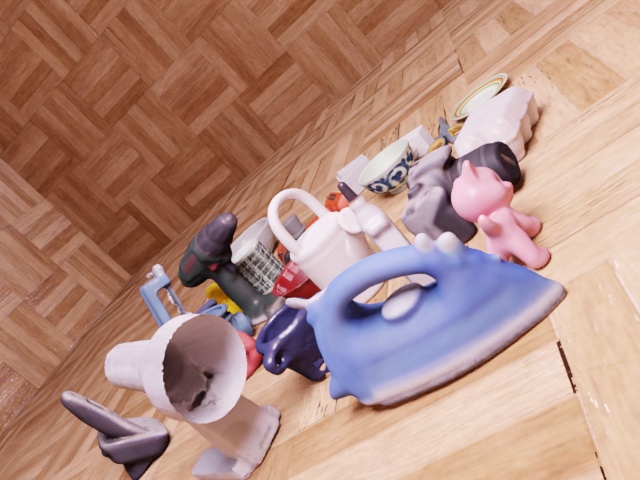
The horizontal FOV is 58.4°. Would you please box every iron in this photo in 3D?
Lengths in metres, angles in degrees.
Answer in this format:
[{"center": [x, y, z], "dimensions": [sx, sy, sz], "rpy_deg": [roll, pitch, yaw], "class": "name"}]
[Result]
[{"center": [0.090, 0.060, 0.574], "dimensions": [0.258, 0.141, 0.119], "rpy_deg": [-34, 18, 30], "class": "iron"}]

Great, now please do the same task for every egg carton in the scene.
[{"center": [0.265, -0.164, 0.857], "dimensions": [0.107, 0.069, 0.150], "rpy_deg": [-27, 23, 46], "class": "egg carton"}]

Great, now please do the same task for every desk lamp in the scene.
[{"center": [-0.151, 0.192, 0.695], "dimensions": [0.202, 0.214, 0.118], "rpy_deg": [-27, 22, 45], "class": "desk lamp"}]

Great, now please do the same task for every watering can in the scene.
[{"center": [0.009, 0.001, 0.831], "dimensions": [0.172, 0.194, 0.101], "rpy_deg": [-33, 19, 32], "class": "watering can"}]

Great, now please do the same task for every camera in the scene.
[{"center": [0.185, -0.074, 0.763], "dimensions": [0.136, 0.101, 0.143], "rpy_deg": [-29, 21, 42], "class": "camera"}]

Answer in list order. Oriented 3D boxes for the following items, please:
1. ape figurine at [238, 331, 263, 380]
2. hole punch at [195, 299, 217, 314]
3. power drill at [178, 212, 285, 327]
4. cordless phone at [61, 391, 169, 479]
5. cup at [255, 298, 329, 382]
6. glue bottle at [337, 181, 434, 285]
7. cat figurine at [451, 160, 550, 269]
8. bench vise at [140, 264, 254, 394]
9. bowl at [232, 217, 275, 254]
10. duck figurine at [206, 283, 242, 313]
[{"center": [-0.137, 0.176, 0.929], "dimensions": [0.077, 0.092, 0.076], "rpy_deg": [-32, 20, 36], "class": "ape figurine"}, {"center": [-0.234, 0.185, 1.150], "dimensions": [0.101, 0.091, 0.109], "rpy_deg": [-23, 26, 52], "class": "hole punch"}, {"center": [-0.163, 0.062, 1.074], "dimensions": [0.229, 0.209, 0.076], "rpy_deg": [-29, 22, 42], "class": "power drill"}, {"center": [-0.352, 0.302, 0.962], "dimensions": [0.094, 0.185, 0.147], "rpy_deg": [-51, 17, -23], "class": "cordless phone"}, {"center": [-0.024, 0.143, 0.728], "dimensions": [0.091, 0.095, 0.118], "rpy_deg": [-34, 18, 30], "class": "cup"}, {"center": [0.081, -0.008, 0.716], "dimensions": [0.037, 0.173, 0.078], "rpy_deg": [-42, 16, 4], "class": "glue bottle"}, {"center": [0.184, -0.031, 0.624], "dimensions": [0.067, 0.118, 0.128], "rpy_deg": [-36, 17, 26], "class": "cat figurine"}, {"center": [-0.247, 0.162, 1.001], "dimensions": [0.121, 0.220, 0.208], "rpy_deg": [-24, 25, 50], "class": "bench vise"}, {"center": [-0.167, 0.025, 1.431], "dimensions": [0.167, 0.075, 0.167], "rpy_deg": [-40, 16, 14], "class": "bowl"}, {"center": [-0.209, 0.131, 1.236], "dimensions": [0.077, 0.086, 0.104], "rpy_deg": [-44, 16, 0], "class": "duck figurine"}]
